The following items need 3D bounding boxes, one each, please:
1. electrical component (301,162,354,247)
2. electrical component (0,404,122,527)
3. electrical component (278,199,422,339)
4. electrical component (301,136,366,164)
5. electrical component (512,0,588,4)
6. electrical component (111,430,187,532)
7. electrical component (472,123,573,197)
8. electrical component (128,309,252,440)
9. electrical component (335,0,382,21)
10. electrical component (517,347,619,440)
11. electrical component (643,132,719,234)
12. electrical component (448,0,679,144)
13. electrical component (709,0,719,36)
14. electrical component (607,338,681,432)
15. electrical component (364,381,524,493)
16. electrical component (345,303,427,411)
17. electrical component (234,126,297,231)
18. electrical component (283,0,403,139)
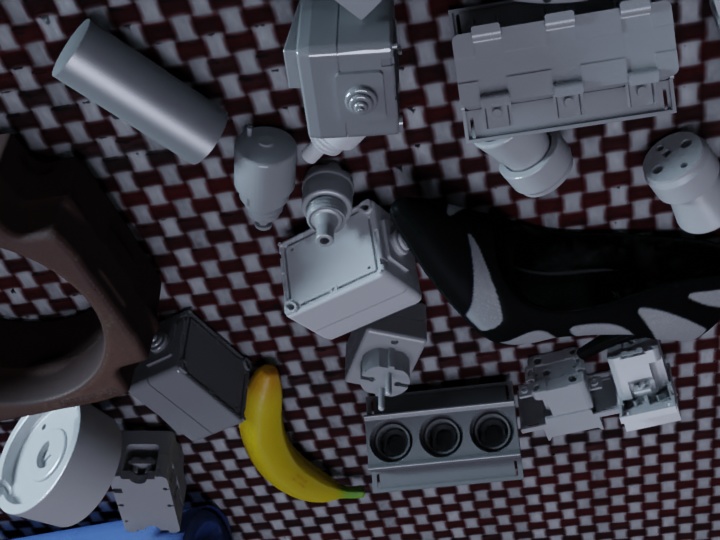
[{"bbox_3d":[-0.022,-0.041,0.708,0.035,0.061,0.035,1,137,1],"label":"electrical component"},{"bbox_3d":[-0.244,0.160,0.893,0.108,0.108,0.060,-29,134,28],"label":"electrical component"},{"bbox_3d":[0.000,0.000,0.744,0.096,0.061,0.061,-25,145,25],"label":"electrical component"},{"bbox_3d":[-0.015,-0.089,0.677,0.035,0.035,0.061,28,132,-25],"label":"electrical component"},{"bbox_3d":[0.114,-0.186,0.567,0.077,0.043,0.079,-8,136,9],"label":"electrical component"},{"bbox_3d":[-0.185,0.183,0.948,0.050,0.055,0.089,0,136,1],"label":"electrical component"},{"bbox_3d":[0.103,-0.078,0.678,0.045,0.045,0.055,-27,130,26],"label":"electrical component"},{"bbox_3d":[-0.138,0.080,0.836,0.061,0.061,0.096,-24,131,24],"label":"electrical component"},{"bbox_3d":[-0.026,-0.211,0.531,0.150,0.061,0.089,32,128,-28],"label":"electrical component"},{"bbox_3d":[0.163,0.098,0.861,0.081,0.042,0.063,-15,132,15],"label":"electrical component"},{"bbox_3d":[0.215,-0.057,0.698,0.045,0.045,0.055,-28,129,27],"label":"electrical component"},{"bbox_3d":[0.115,-0.120,0.612,0.121,0.063,0.078,-8,95,9],"label":"electrical component"},{"bbox_3d":[0.226,-0.170,0.567,0.089,0.061,0.150,-19,132,20],"label":"electrical component"},{"bbox_3d":[0.215,0.082,0.822,0.042,0.081,0.063,-17,104,17],"label":"electrical component"},{"bbox_3d":[0.070,0.139,0.886,0.121,0.078,0.063,-7,164,9],"label":"electrical component"},{"bbox_3d":[0.019,0.069,0.810,0.047,0.076,0.065,12,135,-10],"label":"electrical component"},{"bbox_3d":[-0.063,-0.058,0.707,0.040,0.040,0.078,4,136,-3],"label":"electrical component"},{"bbox_3d":[-0.008,-0.118,0.602,0.061,0.096,0.061,-3,136,4],"label":"electrical component"}]
